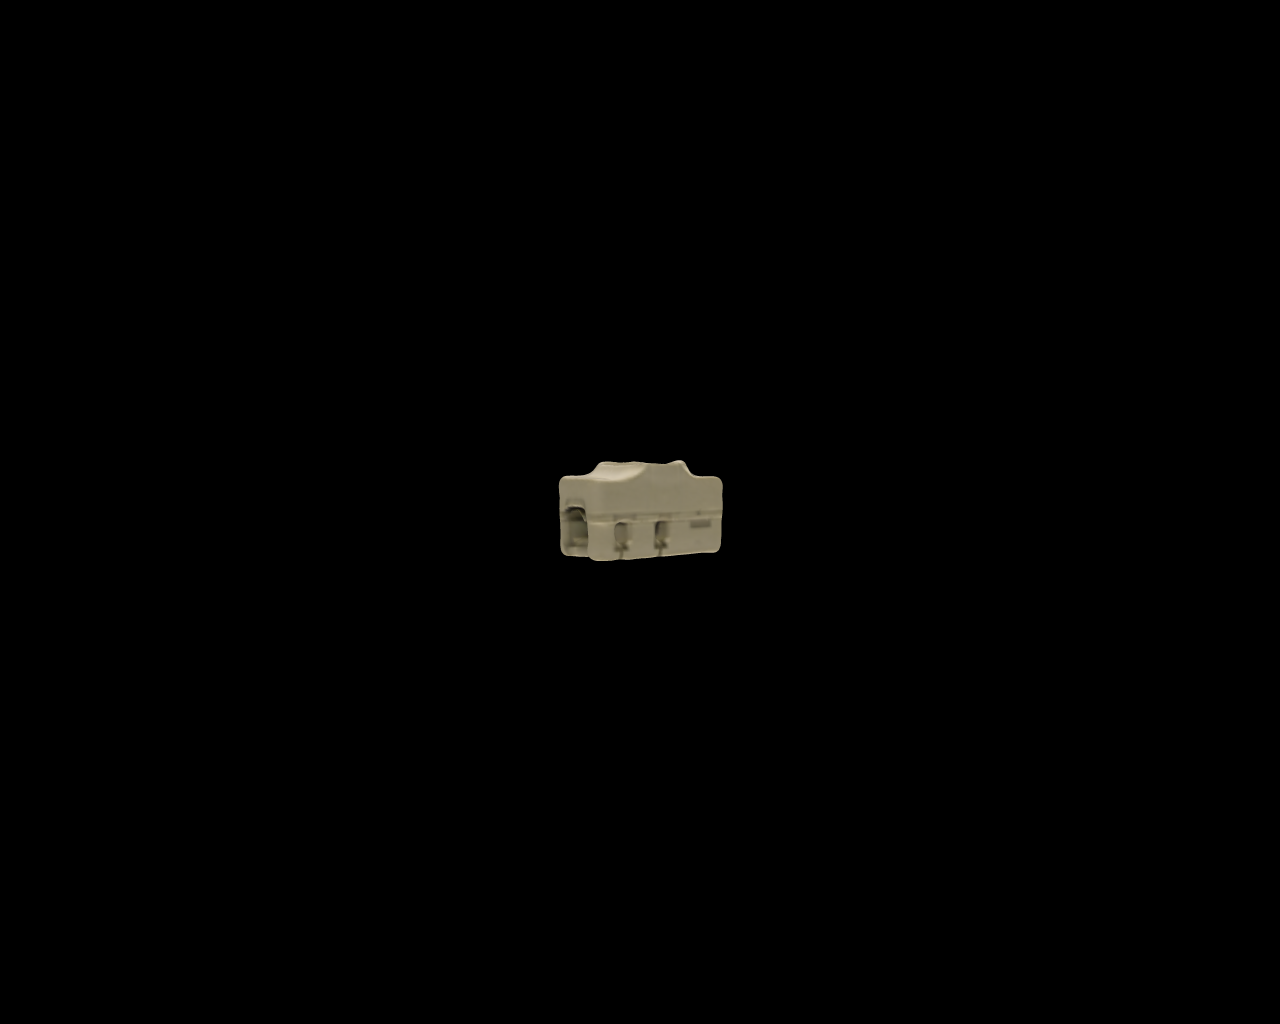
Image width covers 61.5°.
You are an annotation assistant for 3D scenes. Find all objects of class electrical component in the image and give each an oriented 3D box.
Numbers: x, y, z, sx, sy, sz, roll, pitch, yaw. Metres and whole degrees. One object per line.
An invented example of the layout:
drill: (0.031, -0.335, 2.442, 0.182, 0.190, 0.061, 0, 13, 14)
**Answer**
electrical component: (0.001, -0.003, 0.650, 0.089, 0.055, 0.050, -2, 4, -31)
